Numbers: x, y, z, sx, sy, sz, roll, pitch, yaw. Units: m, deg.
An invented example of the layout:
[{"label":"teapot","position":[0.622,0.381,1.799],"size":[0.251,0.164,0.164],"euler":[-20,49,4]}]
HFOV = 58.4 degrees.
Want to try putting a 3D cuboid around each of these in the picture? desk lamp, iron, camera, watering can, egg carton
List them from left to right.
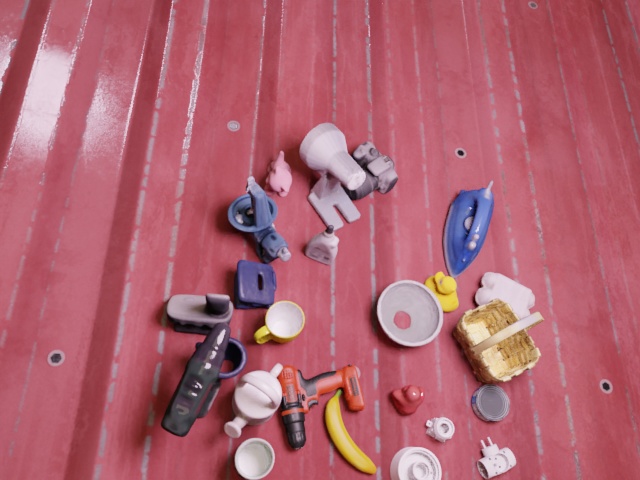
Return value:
[{"label":"watering can","position":[-0.133,0.334,1.202],"size":[0.101,0.194,0.173],"euler":[15,64,-4]},{"label":"desk lamp","position":[0.037,-0.163,1.454],"size":[0.118,0.213,0.203],"euler":[-29,74,-22]},{"label":"camera","position":[0.122,-0.181,1.543],"size":[0.137,0.100,0.143],"euler":[-35,76,-23]},{"label":"iron","position":[0.402,-0.032,1.510],"size":[0.118,0.141,0.258],"euler":[21,63,-1]},{"label":"egg carton","position":[0.477,0.154,1.480],"size":[0.150,0.069,0.107],"euler":[27,63,1]}]

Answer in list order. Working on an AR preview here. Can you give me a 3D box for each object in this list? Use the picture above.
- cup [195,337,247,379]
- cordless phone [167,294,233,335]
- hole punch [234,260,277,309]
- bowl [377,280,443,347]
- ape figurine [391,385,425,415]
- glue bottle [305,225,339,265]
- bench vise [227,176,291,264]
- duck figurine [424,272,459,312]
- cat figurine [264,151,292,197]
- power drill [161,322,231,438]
[{"label":"cup","position":[-0.222,0.265,1.271],"size":[0.118,0.095,0.092],"euler":[23,63,0]},{"label":"cordless phone","position":[-0.265,0.143,1.268],"size":[0.148,0.185,0.094],"euler":[4,65,-10]},{"label":"hole punch","position":[-0.152,0.104,1.361],"size":[0.101,0.091,0.108],"euler":[0,66,-12]},{"label":"bowl","position":[0.212,0.188,1.407],"size":[0.167,0.074,0.167],"euler":[5,65,-10]},{"label":"ape figurine","position":[0.207,0.360,1.317],"size":[0.078,0.092,0.076],"euler":[17,64,-3]},{"label":"glue bottle","position":[0.013,0.005,1.395],"size":[0.078,0.173,0.037],"euler":[23,63,0]},{"label":"bench vise","position":[-0.130,-0.054,1.366],"size":[0.207,0.219,0.122],"euler":[35,64,6]},{"label":"duck figurine","position":[0.318,0.127,1.450],"size":[0.078,0.086,0.104],"euler":[-27,74,-21]},{"label":"cat figurine","position":[-0.105,-0.169,1.481],"size":[0.067,0.117,0.128],"euler":[7,64,-8]},{"label":"power drill","position":[-0.250,0.296,1.187],"size":[0.075,0.208,0.230],"euler":[23,63,0]}]
